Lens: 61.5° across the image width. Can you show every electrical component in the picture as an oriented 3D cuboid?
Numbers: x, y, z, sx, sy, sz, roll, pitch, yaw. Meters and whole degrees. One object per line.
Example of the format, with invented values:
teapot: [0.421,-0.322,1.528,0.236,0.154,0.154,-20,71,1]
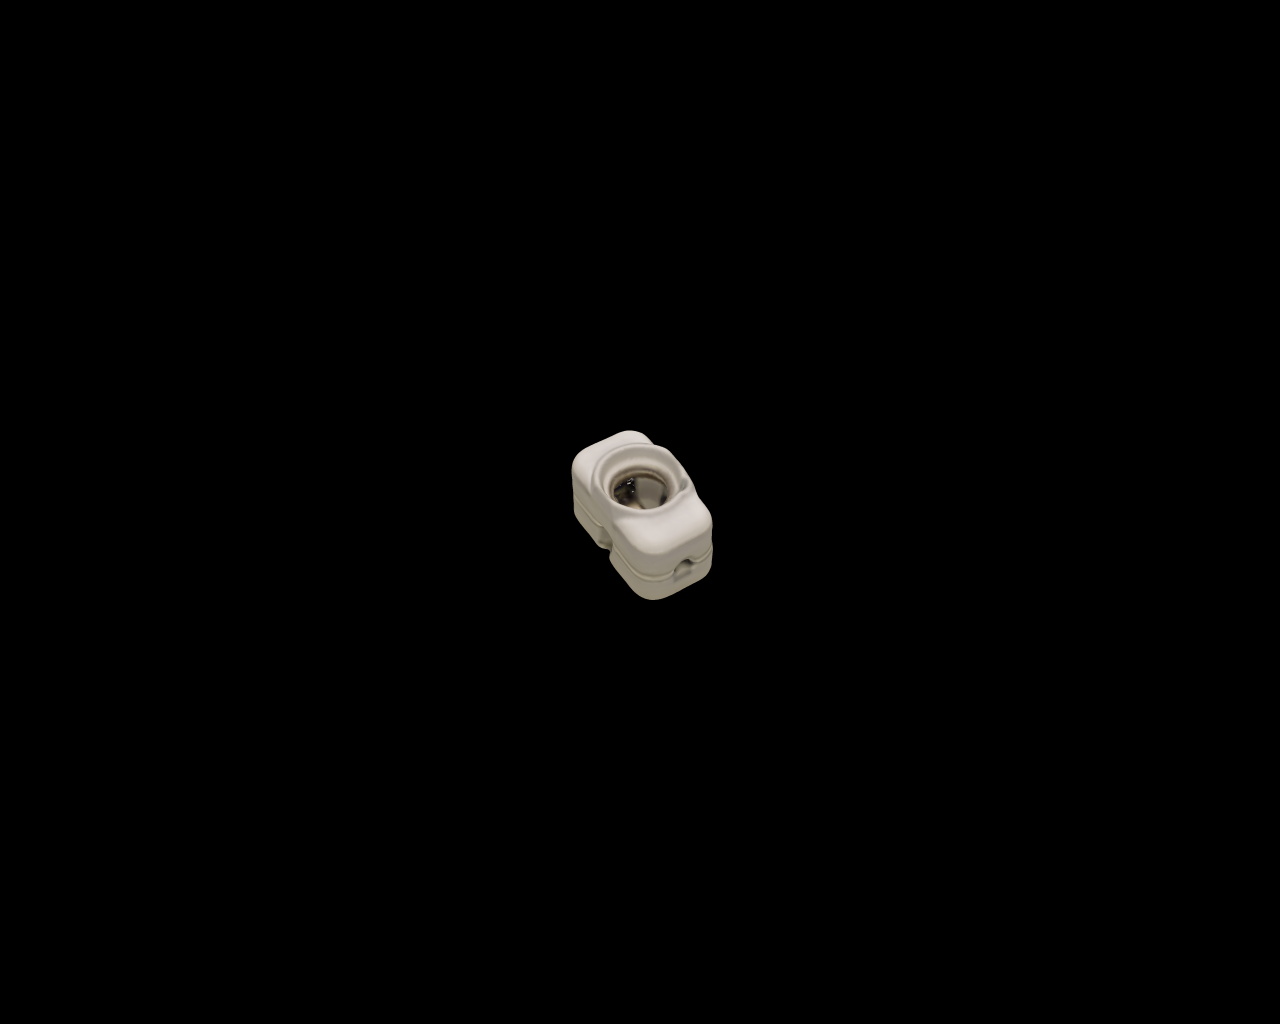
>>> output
electrical component: [0.001,-0.003,0.650,0.054,0.095,0.059,-25,-36,-20]
